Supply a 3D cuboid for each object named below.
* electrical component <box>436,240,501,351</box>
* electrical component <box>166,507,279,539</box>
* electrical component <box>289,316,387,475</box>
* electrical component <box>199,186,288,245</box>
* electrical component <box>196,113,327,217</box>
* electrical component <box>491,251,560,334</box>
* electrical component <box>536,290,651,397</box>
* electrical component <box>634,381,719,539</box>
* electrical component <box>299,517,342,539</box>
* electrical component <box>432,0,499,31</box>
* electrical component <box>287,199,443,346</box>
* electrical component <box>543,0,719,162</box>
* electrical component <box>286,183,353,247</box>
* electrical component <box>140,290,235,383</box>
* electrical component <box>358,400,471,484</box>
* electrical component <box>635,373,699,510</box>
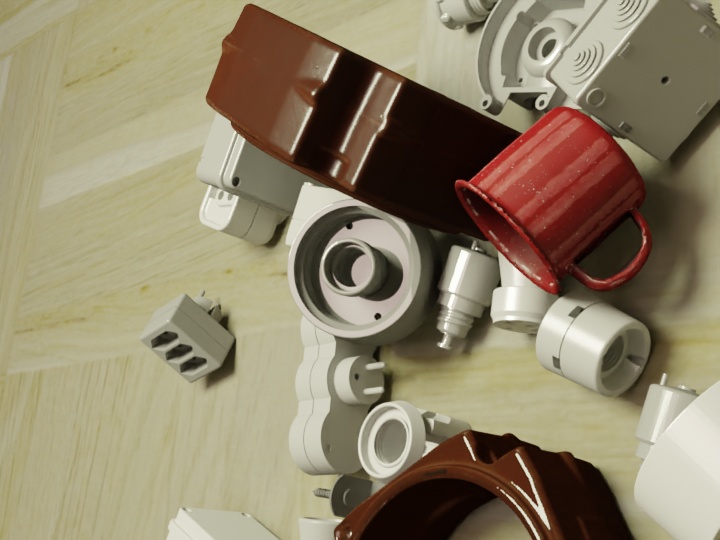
[{"bbox_3d":[0.073,0.018,0.761,0.040,0.040,0.078,20,90,50],"label":"electrical component"},{"bbox_3d":[-0.098,0.234,0.834,0.113,0.078,0.057,23,95,50],"label":"electrical component"},{"bbox_3d":[-0.007,0.085,0.814,0.074,0.052,0.138,-14,64,45],"label":"electrical component"},{"bbox_3d":[-0.096,-0.075,0.974,0.054,0.059,0.095,22,91,50],"label":"electrical component"},{"bbox_3d":[-0.071,-0.091,0.912,0.057,0.113,0.078,19,89,53],"label":"electrical component"},{"bbox_3d":[0.112,0.011,0.718,0.045,0.045,0.055,-7,69,47],"label":"electrical component"},{"bbox_3d":[0.144,0.046,0.661,0.047,0.055,0.055,30,97,46],"label":"electrical component"},{"bbox_3d":[0.199,0.104,0.537,0.108,0.108,0.060,-55,48,17],"label":"electrical component"},{"bbox_3d":[-0.026,0.217,0.791,0.044,0.044,0.065,-6,75,47],"label":"electrical component"},{"bbox_3d":[0.090,-0.215,0.838,0.062,0.048,0.048,-2,73,40],"label":"electrical component"},{"bbox_3d":[0.000,0.000,0.769,0.108,0.060,0.108,-1,85,16],"label":"electrical component"},{"bbox_3d":[0.178,-0.125,0.661,0.099,0.100,0.048,-52,30,20],"label":"electrical component"},{"bbox_3d":[-0.005,-0.028,0.851,0.096,0.062,0.061,13,84,50],"label":"electrical component"},{"bbox_3d":[-0.151,0.050,0.987,0.047,0.066,0.076,-30,25,37],"label":"electrical component"},{"bbox_3d":[0.036,0.122,0.746,0.078,0.057,0.058,8,81,49],"label":"electrical component"},{"bbox_3d":[0.176,0.101,0.612,0.040,0.040,0.078,14,85,50],"label":"electrical component"}]
